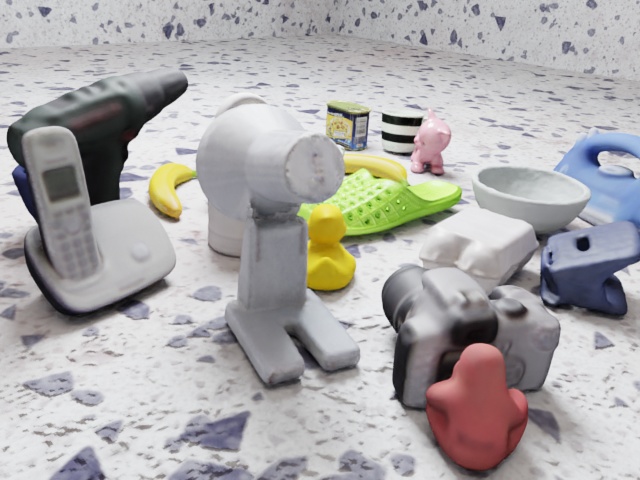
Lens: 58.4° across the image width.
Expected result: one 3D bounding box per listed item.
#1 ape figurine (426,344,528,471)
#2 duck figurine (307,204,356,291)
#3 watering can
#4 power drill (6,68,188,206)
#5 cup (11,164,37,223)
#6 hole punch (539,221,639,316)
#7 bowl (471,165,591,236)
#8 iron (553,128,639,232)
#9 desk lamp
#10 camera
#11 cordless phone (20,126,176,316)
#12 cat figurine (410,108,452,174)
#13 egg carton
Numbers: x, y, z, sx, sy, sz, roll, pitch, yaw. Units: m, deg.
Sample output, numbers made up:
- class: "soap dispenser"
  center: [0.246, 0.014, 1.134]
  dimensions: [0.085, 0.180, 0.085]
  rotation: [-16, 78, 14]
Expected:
- class: "ape figurine"
  center: [0.120, 0.119, 0.433]
  dimensions: [0.077, 0.092, 0.076]
  rotation: [12, 27, 18]
- class: "duck figurine"
  center: [0.006, 0.002, 0.671]
  dimensions: [0.077, 0.086, 0.104]
  rotation: [3, 25, -2]
- class: "watering can"
  center: [-0.085, -0.083, 0.713]
  dimensions: [0.172, 0.194, 0.101]
  rotation: [14, 27, 21]
- class: "power drill"
  center: [-0.250, -0.095, 0.697]
  dimensions: [0.075, 0.208, 0.230]
  rotation: [20, 30, 31]
- class: "cup"
  center: [-0.337, -0.055, 0.735]
  dimensions: [0.092, 0.095, 0.117]
  rotation: [-8, 28, -23]
- class: "hole punch"
  center: [0.308, 0.024, 0.661]
  dimensions: [0.101, 0.091, 0.109]
  rotation: [11, 26, 15]
- class: "bowl"
  center: [0.300, -0.051, 0.838]
  dimensions: [0.167, 0.075, 0.167]
  rotation: [3, 25, -1]
- class: "iron"
  center: [0.458, -0.107, 0.899]
  dimensions: [0.119, 0.141, 0.257]
  rotation: [-8, 28, -22]
- class: "desk lamp"
  center: [-0.037, -0.013, 0.548]
  dimensions: [0.118, 0.214, 0.202]
  rotation: [-9, 28, -25]
- class: "camera"
  center: [0.123, 0.069, 0.528]
  dimensions: [0.143, 0.101, 0.136]
  rotation: [-4, 26, -16]
- class: "cordless phone"
  center: [-0.228, -0.029, 0.589]
  dimensions: [0.093, 0.185, 0.148]
  rotation: [19, 29, 29]
- class: "cat figurine"
  center: [0.207, -0.187, 1.061]
  dimensions: [0.067, 0.118, 0.128]
  rotation: [5, 25, 4]
- class: "egg carton"
  center: [0.193, 0.012, 0.695]
  dimensions: [0.107, 0.069, 0.151]
  rotation: [22, 31, 34]
